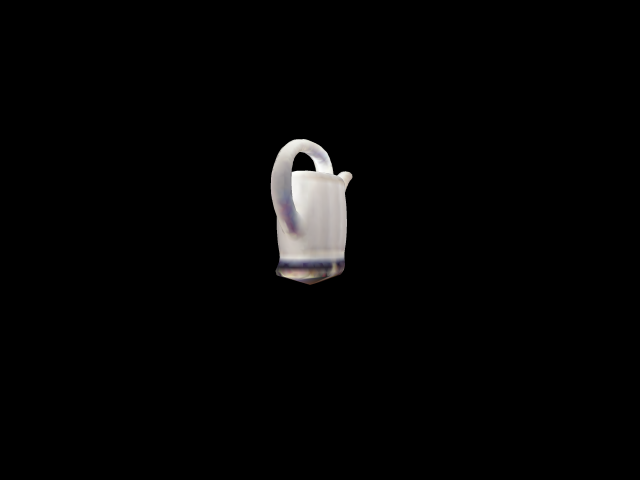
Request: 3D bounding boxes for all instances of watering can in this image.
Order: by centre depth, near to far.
[{"bbox_3d":[0.003,-0.043,0.850,0.104,0.225,0.347,-1,-2,20],"label":"watering can"}]
